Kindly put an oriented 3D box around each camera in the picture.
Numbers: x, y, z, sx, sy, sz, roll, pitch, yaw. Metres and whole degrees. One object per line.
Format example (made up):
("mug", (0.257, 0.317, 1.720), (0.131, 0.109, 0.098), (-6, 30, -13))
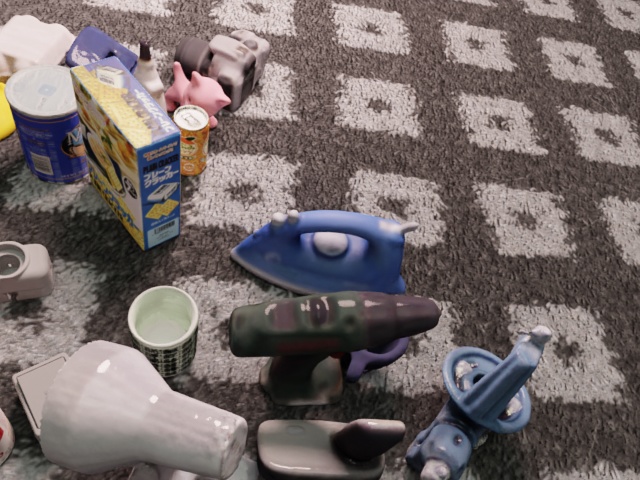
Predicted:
("camera", (-0.176, -0.324, 1.017), (0.137, 0.101, 0.143), (24, 53, 3))

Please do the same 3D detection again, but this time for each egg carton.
("egg carton", (-0.479, -0.306, 0.945), (0.107, 0.069, 0.150), (16, 53, -3))

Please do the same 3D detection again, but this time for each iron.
("iron", (0.007, 0.003, 0.808), (0.258, 0.141, 0.118), (7, 54, -9))

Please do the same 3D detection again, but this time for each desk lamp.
("desk lamp", (-0.156, 0.206, 0.578), (0.203, 0.213, 0.118), (22, 53, 1))

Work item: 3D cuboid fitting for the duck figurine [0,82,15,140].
("duck figurine", (-0.500, -0.208, 0.859), (0.077, 0.086, 0.104), (15, 53, -4))

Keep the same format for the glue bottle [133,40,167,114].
("glue bottle", (-0.266, -0.232, 0.883), (0.037, 0.173, 0.078), (-34, 69, -31))

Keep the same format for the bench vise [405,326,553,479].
("bench vise", (0.197, 0.200, 0.670), (0.121, 0.219, 0.207), (22, 53, 2))

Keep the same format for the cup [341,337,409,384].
("cup", (0.056, 0.147, 0.748), (0.091, 0.095, 0.118), (27, 53, 5))

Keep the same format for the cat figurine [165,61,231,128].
("cat figurine", (-0.203, -0.239, 0.939), (0.067, 0.118, 0.127), (-30, 67, -30))

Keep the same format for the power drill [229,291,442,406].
("power drill", (0.005, 0.126, 0.679), (0.230, 0.208, 0.075), (1, 55, -14))

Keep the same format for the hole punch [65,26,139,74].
("hole punch", (-0.355, -0.288, 0.951), (0.101, 0.091, 0.108), (14, 53, -5))

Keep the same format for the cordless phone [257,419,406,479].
("cordless phone", (0.009, 0.220, 0.628), (0.148, 0.185, 0.094), (4, 55, -11))
